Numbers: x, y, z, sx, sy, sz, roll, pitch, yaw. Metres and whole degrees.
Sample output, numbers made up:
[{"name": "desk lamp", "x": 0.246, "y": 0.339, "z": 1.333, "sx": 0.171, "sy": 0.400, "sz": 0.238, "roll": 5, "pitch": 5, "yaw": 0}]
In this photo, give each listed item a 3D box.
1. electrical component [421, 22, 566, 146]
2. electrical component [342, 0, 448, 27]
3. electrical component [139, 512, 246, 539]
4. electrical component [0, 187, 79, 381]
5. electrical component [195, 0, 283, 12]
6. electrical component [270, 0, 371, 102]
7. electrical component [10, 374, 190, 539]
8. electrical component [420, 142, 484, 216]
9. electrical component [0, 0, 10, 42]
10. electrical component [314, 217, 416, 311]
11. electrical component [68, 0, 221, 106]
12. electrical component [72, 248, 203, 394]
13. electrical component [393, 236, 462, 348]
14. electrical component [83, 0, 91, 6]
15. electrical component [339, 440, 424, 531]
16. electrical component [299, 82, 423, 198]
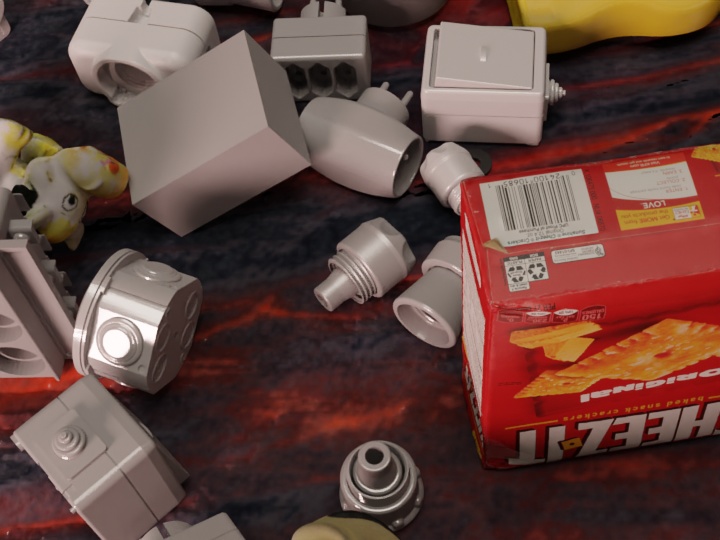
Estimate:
[{"name": "electrical component", "x": 0.091, "y": -0.127, "z": 0.725, "sx": 0.096, "sy": 0.061, "sz": 0.061, "roll": 3, "pitch": 59, "yaw": 7}, {"name": "electrical component", "x": 0.025, "y": -0.231, "z": 0.793, "sx": 0.099, "sy": 0.064, "sz": 0.099, "roll": -3, "pitch": 58, "yaw": 4}, {"name": "electrical component", "x": -0.097, "y": 0.160, "z": 0.575, "sx": 0.066, "sy": 0.047, "sz": 0.077, "roll": -21, "pitch": 28, "yaw": -21}, {"name": "electrical component", "x": -0.212, "y": 0.010, "z": 0.637, "sx": 0.079, "sy": 0.121, "sz": 0.063, "roll": -1, "pitch": 56, "yaw": 5}, {"name": "electrical component", "x": -0.094, "y": -0.217, "z": 0.812, "sx": 0.065, "sy": 0.044, "sz": 0.044, "roll": 3, "pitch": 59, "yaw": 13}, {"name": "electrical component", "x": -0.026, "y": -0.165, "z": 0.768, "sx": 0.066, "sy": 0.047, "sz": 0.076, "roll": -1, "pitch": 60, "yaw": 5}, {"name": "electrical component", "x": -0.139, "y": 0.102, "z": 0.587, "sx": 0.061, "sy": 0.096, "sz": 0.062, "roll": -40, "pitch": 63, "yaw": -18}, {"name": "electrical component", "x": 0.067, "y": -0.052, "z": 0.698, "sx": 0.035, "sy": 0.035, "sz": 0.061, "roll": -27, "pitch": 62, "yaw": -11}, {"name": "electrical component", "x": -0.337, "y": -0.167, "z": 0.776, "sx": 0.062, "sy": 0.089, "sz": 0.150, "roll": 33, "pitch": 67, "yaw": 23}, {"name": "electrical component", "x": 0.000, "y": 0.000, "z": 0.667, "sx": 0.062, "sy": 0.043, "sz": 0.043, "roll": -39, "pitch": 63, "yaw": -16}, {"name": "electrical component", "x": -0.155, "y": -0.154, "z": 0.770, "sx": 0.095, "sy": 0.053, "sz": 0.059, "roll": 10, "pitch": 60, "yaw": 11}, {"name": "electrical component", "x": -0.132, "y": 0.031, "z": 0.641, "sx": 0.051, "sy": 0.080, "sz": 0.080, "roll": 18, "pitch": 62, "yaw": 10}, {"name": "electrical component", "x": 0.053, "y": 0.013, "z": 0.654, "sx": 0.045, "sy": 0.045, "sz": 0.055, "roll": 28, "pitch": 65, "yaw": 21}, {"name": "electrical component", "x": -0.187, "y": -0.229, "z": 0.825, "sx": 0.066, "sy": 0.048, "sz": 0.055, "roll": 12, "pitch": 53, "yaw": 13}, {"name": "electrical component", "x": 0.010, "y": 0.113, "z": 0.586, "sx": 0.048, "sy": 0.062, "sz": 0.048, "roll": -3, "pitch": 59, "yaw": 4}, {"name": "electrical component", "x": 0.008, "y": -0.096, "z": 0.725, "sx": 0.077, "sy": 0.043, "sz": 0.079, "roll": 24, "pitch": 64, "yaw": 19}]
